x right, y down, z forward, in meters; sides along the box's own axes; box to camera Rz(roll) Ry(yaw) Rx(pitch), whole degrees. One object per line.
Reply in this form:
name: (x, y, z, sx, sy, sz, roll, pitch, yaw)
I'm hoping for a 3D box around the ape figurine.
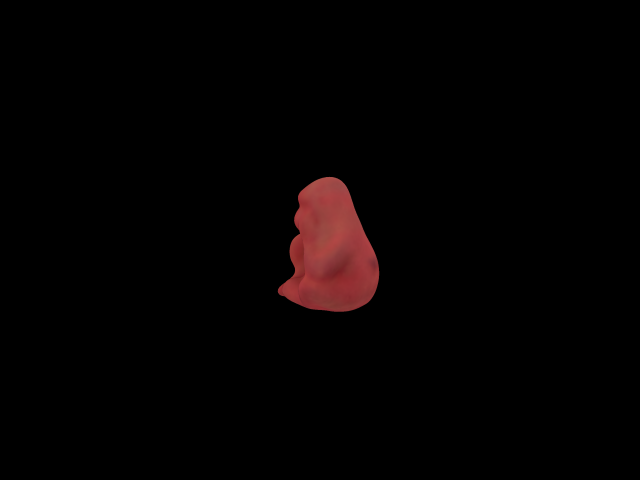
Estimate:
ape figurine: (0.004, 0.001, 0.400, 0.076, 0.092, 0.078, 3, 15, 10)
